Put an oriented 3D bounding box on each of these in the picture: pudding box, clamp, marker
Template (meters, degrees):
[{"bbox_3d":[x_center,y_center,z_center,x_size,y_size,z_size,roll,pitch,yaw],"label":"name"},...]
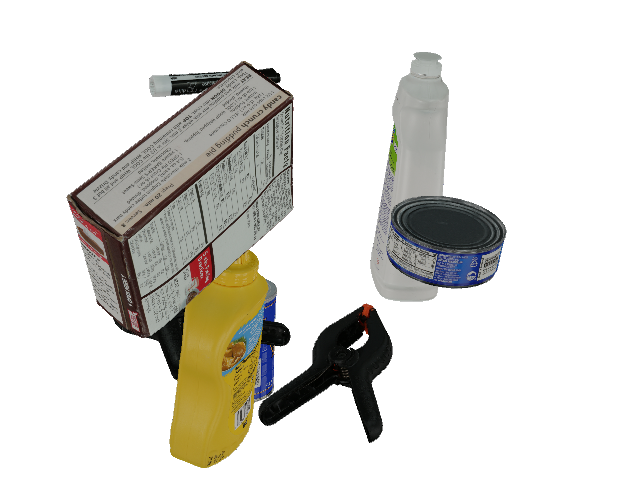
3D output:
[{"bbox_3d":[-0.061,-0.018,0.508,0.039,0.113,0.090,34,-29,21],"label":"pudding box"},{"bbox_3d":[0.030,0.128,1.026,0.120,0.039,0.171,16,46,25],"label":"clamp"},{"bbox_3d":[-0.160,0.091,1.142,0.210,0.036,0.164,18,21,28],"label":"clamp"},{"bbox_3d":[-0.093,-0.142,0.959,0.121,0.020,0.020,-8,3,-24],"label":"marker"}]

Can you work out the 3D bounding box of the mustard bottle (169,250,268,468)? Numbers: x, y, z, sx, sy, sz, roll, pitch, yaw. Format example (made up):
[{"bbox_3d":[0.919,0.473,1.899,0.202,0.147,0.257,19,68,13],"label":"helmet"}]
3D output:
[{"bbox_3d":[-0.076,0.077,0.831,0.058,0.192,0.096,19,31,15],"label":"mustard bottle"}]

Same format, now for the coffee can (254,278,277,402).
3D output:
[{"bbox_3d":[-0.109,0.126,1.379,0.103,0.140,0.103,2,18,-1],"label":"coffee can"}]

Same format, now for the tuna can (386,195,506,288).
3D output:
[{"bbox_3d":[0.093,0.001,0.793,0.086,0.034,0.086,6,28,-3],"label":"tuna can"}]

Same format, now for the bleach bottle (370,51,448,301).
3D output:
[{"bbox_3d":[0.098,-0.068,1.113,0.068,0.251,0.102,1,26,-8],"label":"bleach bottle"}]
